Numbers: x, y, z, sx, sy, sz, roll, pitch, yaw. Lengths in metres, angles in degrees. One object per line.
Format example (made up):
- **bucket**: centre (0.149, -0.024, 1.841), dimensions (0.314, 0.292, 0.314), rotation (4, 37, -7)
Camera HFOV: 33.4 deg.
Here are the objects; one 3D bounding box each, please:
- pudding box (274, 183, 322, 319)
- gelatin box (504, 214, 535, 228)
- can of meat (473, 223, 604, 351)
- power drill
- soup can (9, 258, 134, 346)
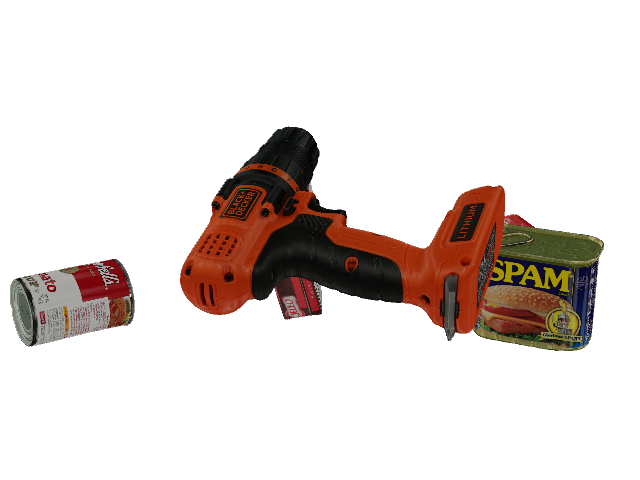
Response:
- **pudding box**: centre (-0.023, -0.004, 0.904), dimensions (0.039, 0.113, 0.090), rotation (-5, -41, 7)
- **gelatin box**: centre (0.214, 0.027, 1.124), dimensions (0.030, 0.089, 0.073), rotation (-14, 29, -16)
- **can of meat**: centre (0.175, 0.039, 0.875), dimensions (0.102, 0.084, 0.057), rotation (9, 25, 23)
- **power drill**: centre (0.022, -0.010, 0.699), dimensions (0.188, 0.057, 0.184), rotation (7, 40, 17)
- **soup can**: centre (-0.241, 0.060, 1.035), dimensions (0.102, 0.068, 0.069), rotation (-12, 6, -32)
